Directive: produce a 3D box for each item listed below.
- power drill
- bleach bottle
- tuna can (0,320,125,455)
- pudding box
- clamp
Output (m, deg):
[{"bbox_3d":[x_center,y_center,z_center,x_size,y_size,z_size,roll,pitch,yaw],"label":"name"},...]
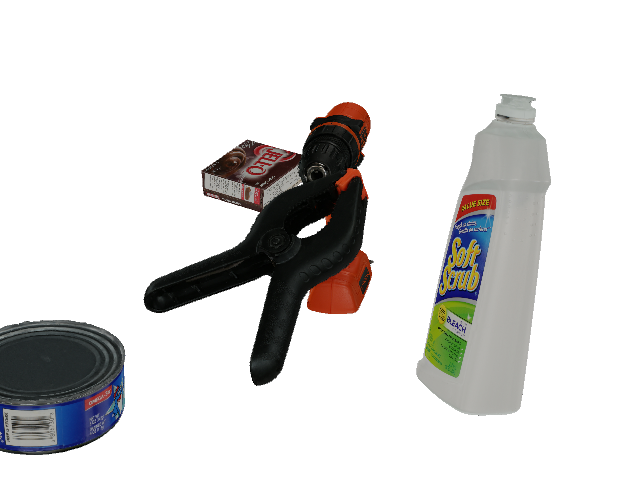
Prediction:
[{"bbox_3d":[0.016,-0.027,1.034,0.057,0.188,0.184,5,23,12],"label":"power drill"},{"bbox_3d":[0.136,0.008,0.862,0.068,0.251,0.103,1,14,-20],"label":"bleach bottle"},{"bbox_3d":[-0.146,0.076,0.562,0.086,0.034,0.086,2,23,-1],"label":"tuna can"},{"bbox_3d":[-0.081,-0.082,1.332,0.090,0.039,0.113,16,35,23],"label":"pudding box"},{"bbox_3d":[-0.037,0.012,0.727,0.120,0.171,0.039,24,-32,25],"label":"clamp"}]
